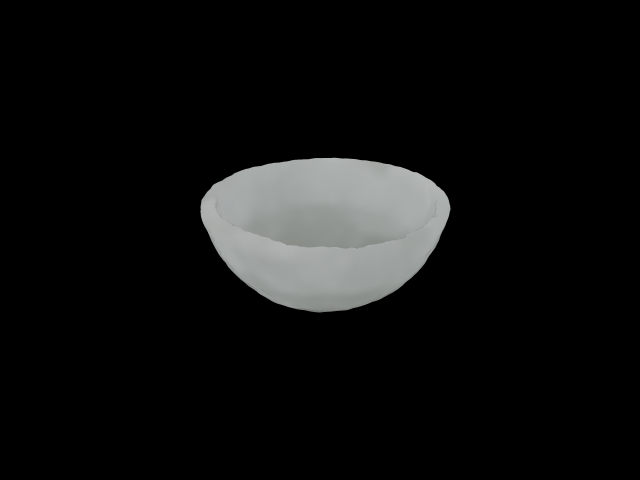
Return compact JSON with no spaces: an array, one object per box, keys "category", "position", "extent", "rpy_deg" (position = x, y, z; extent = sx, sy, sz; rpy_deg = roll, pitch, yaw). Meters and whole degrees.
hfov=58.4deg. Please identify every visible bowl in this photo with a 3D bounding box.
[{"category":"bowl","position":[0.004,0.001,0.400],"extent":[0.167,0.075,0.167],"rpy_deg":[0,26,0]}]
